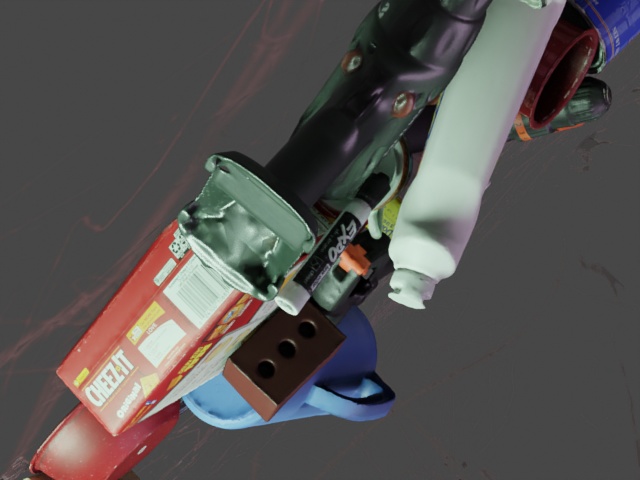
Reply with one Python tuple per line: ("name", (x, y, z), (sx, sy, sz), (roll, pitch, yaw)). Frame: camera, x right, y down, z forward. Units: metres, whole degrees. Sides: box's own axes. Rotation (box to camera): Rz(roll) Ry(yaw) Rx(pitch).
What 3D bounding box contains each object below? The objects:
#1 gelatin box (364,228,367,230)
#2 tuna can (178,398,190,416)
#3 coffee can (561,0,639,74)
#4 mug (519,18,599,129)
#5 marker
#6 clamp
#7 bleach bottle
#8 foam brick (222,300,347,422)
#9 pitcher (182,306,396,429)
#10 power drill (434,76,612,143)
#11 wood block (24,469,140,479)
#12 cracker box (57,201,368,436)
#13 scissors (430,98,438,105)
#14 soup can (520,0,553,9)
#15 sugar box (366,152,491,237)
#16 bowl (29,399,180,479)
("gelatin box", (0.035, 0.003, 1.209), (0.089, 0.030, 0.073), (-46, 172, 8))
("tuna can", (-0.133, 0.142, 1.081), (0.086, 0.034, 0.086), (-43, 170, -9))
("coffee can", (0.257, -0.229, 0.931), (0.140, 0.103, 0.103), (-43, 170, -8))
("mug", (0.176, -0.154, 0.891), (0.117, 0.082, 0.093), (-23, 143, -51))
("marker", (0.011, 0.000, 0.730), (0.121, 0.020, 0.020), (-53, 174, -21))
("clamp", (0.032, 0.026, 0.849), (0.120, 0.039, 0.171), (-49, 173, -19))
("bleach bottle", (0.105, -0.072, 0.769), (0.102, 0.068, 0.251), (92, 18, -76))
("foam brick", (-0.028, 0.088, 0.806), (0.078, 0.053, 0.051), (-43, 172, -22))
("pitcher", (-0.032, 0.120, 1.028), (0.149, 0.145, 0.242), (-16, 173, 19))
("power drill", (0.200, -0.126, 1.025), (0.185, 0.057, 0.187), (-7, -175, 27))
("wood block", (-0.240, 0.276, 1.035), (0.090, 0.091, 0.206), (-45, 170, 4))
("cracker box", (-0.071, 0.037, 0.784), (0.164, 0.072, 0.213), (-49, 170, 24))
("scissors", (0.143, -0.172, 0.950), (0.201, 0.016, 0.096), (-39, 168, -25))
("soup can", (0.160, -0.211, 0.702), (0.102, 0.068, 0.068), (-44, 170, 3))
("sugar box", (0.088, -0.052, 1.005), (0.048, 0.093, 0.176), (-49, 169, 30))
("bowl", (-0.177, 0.169, 0.949), (0.162, 0.055, 0.162), (-43, 171, -9))
